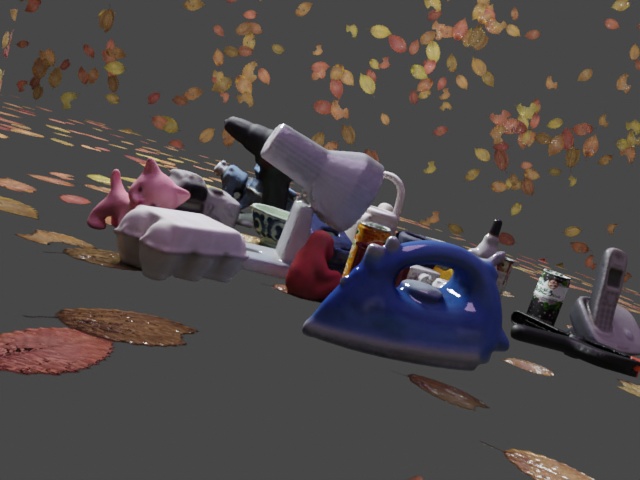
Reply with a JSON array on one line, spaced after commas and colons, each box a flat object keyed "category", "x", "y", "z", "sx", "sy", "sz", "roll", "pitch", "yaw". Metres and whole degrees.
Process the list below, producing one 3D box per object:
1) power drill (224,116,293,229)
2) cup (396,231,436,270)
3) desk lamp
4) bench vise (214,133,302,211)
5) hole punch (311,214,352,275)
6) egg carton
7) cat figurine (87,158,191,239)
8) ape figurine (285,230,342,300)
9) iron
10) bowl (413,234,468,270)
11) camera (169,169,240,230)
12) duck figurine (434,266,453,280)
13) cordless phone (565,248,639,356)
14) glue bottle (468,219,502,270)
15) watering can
[{"category": "power drill", "x": -0.111, "y": -0.125, "z": 1.186, "sx": 0.230, "sy": 0.208, "sz": 0.075, "roll": 16, "pitch": 8, "yaw": -6}, {"category": "cup", "x": 0.176, "y": 0.036, "z": 1.113, "sx": 0.092, "sy": 0.095, "sz": 0.117, "roll": 11, "pitch": 10, "yaw": -35}, {"category": "desk lamp", "x": -0.029, "y": -0.051, "z": 0.847, "sx": 0.204, "sy": 0.213, "sz": 0.117, "roll": 15, "pitch": 9, "yaw": -17}, {"category": "bench vise", "x": -0.130, "y": -0.160, "z": 1.335, "sx": 0.208, "sy": 0.220, "sz": 0.121, "roll": 13, "pitch": 10, "yaw": -30}, {"category": "hole punch", "x": 0.009, "y": 0.004, "z": 0.997, "sx": 0.109, "sy": 0.091, "sz": 0.100, "roll": 9, "pitch": 12, "yaw": -46}, {"category": "egg carton", "x": -0.166, "y": 0.006, "z": 0.696, "sx": 0.107, "sy": 0.069, "sz": 0.151, "roll": 23, "pitch": 10, "yaw": 36}, {"category": "cat figurine", "x": -0.243, "y": -0.056, "z": 0.777, "sx": 0.127, "sy": 0.118, "sz": 0.067, "roll": 21, "pitch": 9, "yaw": 26}, {"category": "ape figurine", "x": -0.006, "y": 0.032, "z": 0.777, "sx": 0.076, "sy": 0.092, "sz": 0.077, "roll": 11, "pitch": 10, "yaw": -38}, {"category": "iron", "x": 0.111, "y": 0.060, "z": 0.663, "sx": 0.259, "sy": 0.141, "sz": 0.118, "roll": 13, "pitch": 10, "yaw": -30}, {"category": "bowl", "x": 0.281, "y": 0.046, "z": 1.337, "sx": 0.167, "sy": 0.075, "sz": 0.167, "roll": 17, "pitch": 8, "yaw": -2}, {"category": "camera", "x": -0.220, "y": -0.064, "z": 0.934, "sx": 0.144, "sy": 0.101, "sz": 0.136, "roll": 10, "pitch": 11, "yaw": -40}, {"category": "duck figurine", "x": 0.227, "y": 0.048, "z": 1.169, "sx": 0.104, "sy": 0.086, "sz": 0.077, "roll": 18, "pitch": 8, "yaw": 1}, {"category": "cordless phone", "x": 0.538, "y": 0.113, "z": 1.039, "sx": 0.148, "sy": 0.185, "sz": 0.094, "roll": 13, "pitch": 9, "yaw": -28}, {"category": "glue bottle", "x": 0.266, "y": 0.048, "z": 0.951, "sx": 0.078, "sy": 0.173, "sz": 0.037, "roll": 19, "pitch": 8, "yaw": 10}, {"category": "watering can", "x": 0.108, "y": -0.044, "z": 1.155, "sx": 0.101, "sy": 0.194, "sz": 0.173, "roll": 17, "pitch": 8, "yaw": -4}]
